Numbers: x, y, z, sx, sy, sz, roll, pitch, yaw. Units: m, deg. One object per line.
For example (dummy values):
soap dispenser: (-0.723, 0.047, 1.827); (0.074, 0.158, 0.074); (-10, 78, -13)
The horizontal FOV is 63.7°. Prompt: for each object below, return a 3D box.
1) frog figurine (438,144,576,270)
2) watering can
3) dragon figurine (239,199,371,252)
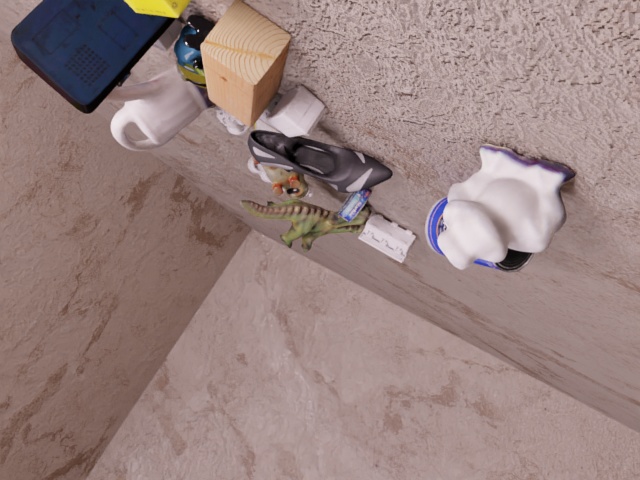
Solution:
frog figurine: (0.218, -0.024, 0.635); (0.138, 0.160, 0.121); (31, 172, 12)
watering can: (-0.321, -0.275, 1.018); (0.104, 0.225, 0.345); (49, 172, 4)
dragon figurine: (0.004, -0.064, 1.281); (0.241, 0.124, 0.407); (-15, 165, 21)
